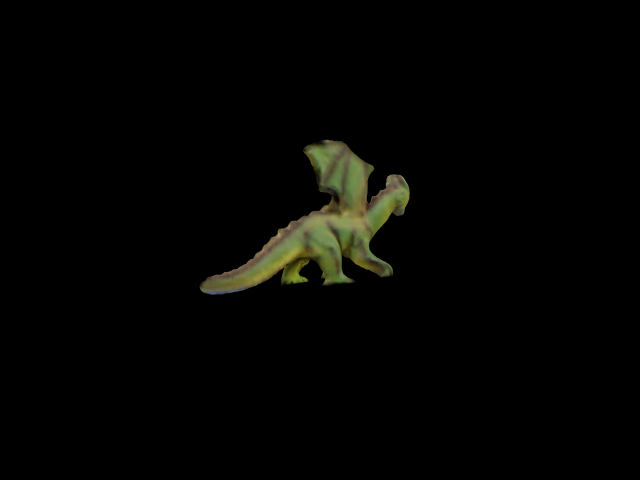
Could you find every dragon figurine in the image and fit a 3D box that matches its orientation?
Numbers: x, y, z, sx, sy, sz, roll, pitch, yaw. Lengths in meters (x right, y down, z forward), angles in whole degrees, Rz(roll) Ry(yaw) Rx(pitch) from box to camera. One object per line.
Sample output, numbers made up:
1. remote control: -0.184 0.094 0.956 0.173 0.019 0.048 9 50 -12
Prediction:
1. dragon figurine: 0.003 -0.043 0.850 0.411 0.242 0.122 -3 4 -34
